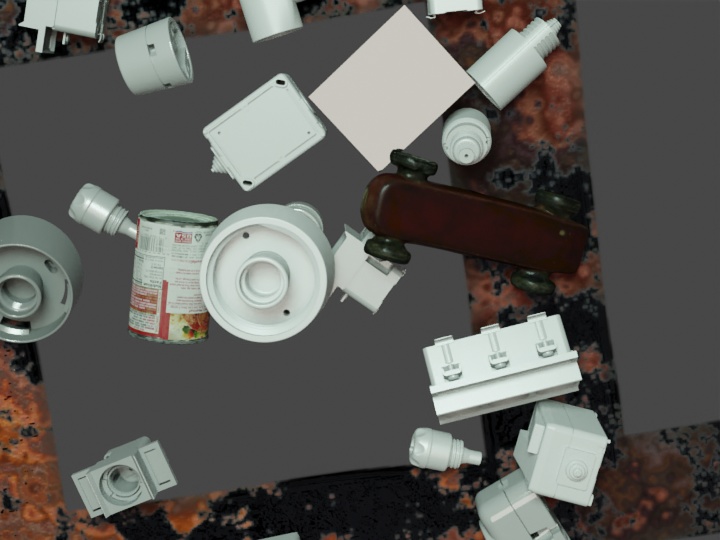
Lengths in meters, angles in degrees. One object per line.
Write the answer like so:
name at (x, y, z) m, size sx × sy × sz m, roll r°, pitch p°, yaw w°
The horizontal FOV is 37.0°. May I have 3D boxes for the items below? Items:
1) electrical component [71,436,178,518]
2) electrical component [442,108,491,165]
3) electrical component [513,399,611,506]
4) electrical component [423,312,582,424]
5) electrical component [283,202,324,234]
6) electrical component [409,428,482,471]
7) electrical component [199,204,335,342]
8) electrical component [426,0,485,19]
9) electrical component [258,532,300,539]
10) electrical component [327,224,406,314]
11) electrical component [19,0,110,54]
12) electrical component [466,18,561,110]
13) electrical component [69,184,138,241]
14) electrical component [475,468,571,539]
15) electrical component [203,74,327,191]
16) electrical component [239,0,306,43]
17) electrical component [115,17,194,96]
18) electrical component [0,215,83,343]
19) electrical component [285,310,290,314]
electrical component at (-0.201, 0.176, 0.930) m, size 0.081 × 0.064 × 0.042 m, roll -21°, pitch 98°, yaw 4°
electrical component at (0.087, -0.105, 0.876) m, size 0.040 × 0.078 × 0.040 m, roll 2°, pitch 114°, yaw 5°
electrical component at (0.168, 0.153, 0.907) m, size 0.061 × 0.096 × 0.061 m, roll 14°, pitch 100°, yaw 1°
electrical component at (0.118, 0.082, 0.908) m, size 0.121 × 0.078 × 0.063 m, roll -14°, pitch 71°, yaw 3°
electrical component at (-0.053, -0.033, 0.897) m, size 0.045 × 0.055 × 0.045 m, roll 0°, pitch 100°, yaw 0°
electrical component at (0.076, 0.159, 0.941) m, size 0.061 × 0.035 × 0.035 m, roll 12°, pitch 100°, yaw -4°
electrical component at (-0.074, 0.005, 0.843) m, size 0.108 × 0.060 × 0.108 m, roll 0°, pitch 100°, yaw 1°
electrical component at (0.075, -0.237, 0.869) m, size 0.081 × 0.042 × 0.063 m, roll -6°, pitch 103°, yaw 2°
electrical component at (-0.095, 0.279, 0.949) m, size 0.096 × 0.061 × 0.061 m, roll -12°, pitch 99°, yaw 3°
electrical component at (0.000, 0.000, 0.910) m, size 0.064 × 0.042 × 0.081 m, roll 35°, pitch 99°, yaw -7°
electrical component at (-0.238, -0.214, 0.874) m, size 0.064 × 0.042 × 0.081 m, roll 11°, pitch 100°, yaw -3°
electrical component at (0.131, -0.174, 0.878) m, size 0.081 × 0.043 × 0.043 m, roll -42°, pitch 97°, yaw 7°
electrical component at (-0.212, -0.045, 0.907) m, size 0.061 × 0.035 × 0.035 m, roll 31°, pitch 99°, yaw -8°
electrical component at (0.144, 0.230, 0.942) m, size 0.059 × 0.053 × 0.095 m, roll -32°, pitch 98°, yaw 5°
electrical component at (-0.081, -0.110, 0.881) m, size 0.096 × 0.061 × 0.061 m, roll -35°, pitch 98°, yaw 6°
electrical component at (-0.061, -0.232, 0.869) m, size 0.079 × 0.043 × 0.077 m, roll -17°, pitch 99°, yaw 4°
electrical component at (-0.168, -0.172, 0.875) m, size 0.047 × 0.055 × 0.055 m, roll -15°, pitch 99°, yaw 7°
electrical component at (-0.287, 0.010, 0.914) m, size 0.099 × 0.064 × 0.099 m, roll -2°, pitch 112°, yaw -6°
electrical component at (-0.062, 0.014, 0.905) m, size 0.045 × 0.055 × 0.045 m, roll 0°, pitch 100°, yaw 0°
